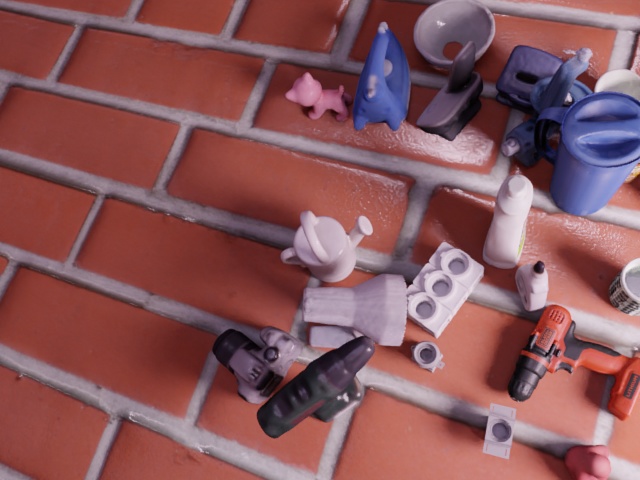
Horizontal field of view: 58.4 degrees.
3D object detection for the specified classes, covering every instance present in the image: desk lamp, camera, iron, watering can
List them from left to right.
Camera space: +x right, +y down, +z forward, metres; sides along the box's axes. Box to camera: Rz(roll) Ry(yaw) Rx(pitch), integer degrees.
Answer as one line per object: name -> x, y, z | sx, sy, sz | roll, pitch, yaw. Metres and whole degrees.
camera -> -0.128, 0.213, 1.074 | 0.136, 0.101, 0.143 | 34, 82, 22
watering can -> 0.009, 0.002, 1.065 | 0.173, 0.194, 0.100 | -39, 67, -2
desk lamp -> 0.059, 0.130, 0.997 | 0.203, 0.214, 0.118 | -2, 71, 13
iron -> 0.127, -0.362, 1.194 | 0.118, 0.142, 0.258 | 3, 72, 15

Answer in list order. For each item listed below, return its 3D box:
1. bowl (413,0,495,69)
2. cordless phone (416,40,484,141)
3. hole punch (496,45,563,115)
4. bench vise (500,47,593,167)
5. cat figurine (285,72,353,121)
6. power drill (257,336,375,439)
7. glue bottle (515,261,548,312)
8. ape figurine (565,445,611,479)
bowl -> 0.284, -0.425, 1.215 | 0.167, 0.075, 0.167 | -4, 70, 12
cordless phone -> 0.252, -0.293, 1.115 | 0.094, 0.185, 0.148 | 33, 81, 22
hole punch -> 0.414, -0.316, 1.136 | 0.108, 0.091, 0.101 | 28, 80, 21
bench vise -> 0.425, -0.232, 1.034 | 0.121, 0.220, 0.207 | 30, 80, 21
cat figurine -> -0.003, -0.311, 1.220 | 0.127, 0.118, 0.067 | 3, 72, 15
power drill -> 0.009, 0.250, 0.969 | 0.229, 0.209, 0.075 | -37, 67, -1
glue bottle -> 0.363, 0.067, 0.968 | 0.037, 0.173, 0.078 | -14, 68, 9
ape figurine -> 0.427, 0.354, 0.896 | 0.076, 0.092, 0.078 | 39, 83, 22
